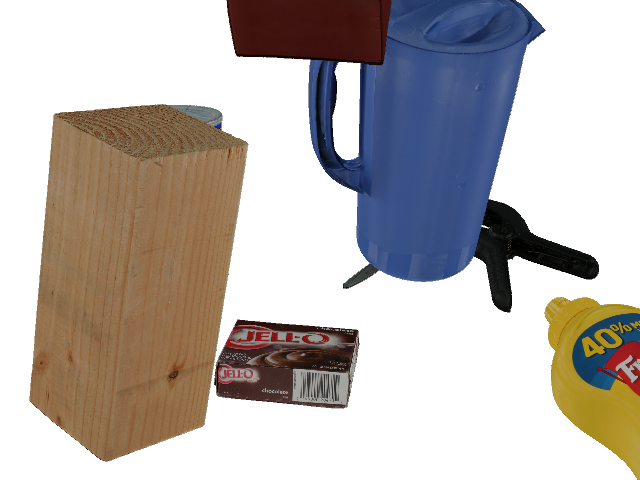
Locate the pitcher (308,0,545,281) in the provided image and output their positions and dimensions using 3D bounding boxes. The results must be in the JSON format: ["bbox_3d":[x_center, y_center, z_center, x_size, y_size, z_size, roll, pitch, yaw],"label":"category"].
[{"bbox_3d":[0.081,-0.086,0.887,0.149,0.243,0.144,21,41,20],"label":"pitcher"}]

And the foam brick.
[{"bbox_3d":[-0.004,-0.125,0.533,0.078,0.053,0.051,4,-28,8],"label":"foam brick"}]

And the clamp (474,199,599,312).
[{"bbox_3d":[0.196,0.003,1.081,0.120,0.039,0.171,-8,41,-20],"label":"clamp"}]

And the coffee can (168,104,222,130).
[{"bbox_3d":[-0.145,-0.054,1.043,0.103,0.140,0.103,0,18,0],"label":"coffee can"}]

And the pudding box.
[{"bbox_3d":[-0.026,0.104,0.912,0.113,0.039,0.090,6,20,5],"label":"pudding box"}]

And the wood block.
[{"bbox_3d":[-0.121,0.025,0.696,0.090,0.206,0.090,28,27,37],"label":"wood block"}]

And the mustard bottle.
[{"bbox_3d":[0.191,0.087,0.617,0.096,0.058,0.192,-18,33,-17],"label":"mustard bottle"}]

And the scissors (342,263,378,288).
[{"bbox_3d":[0.062,0.013,1.250,0.096,0.016,0.201,37,31,31],"label":"scissors"}]
